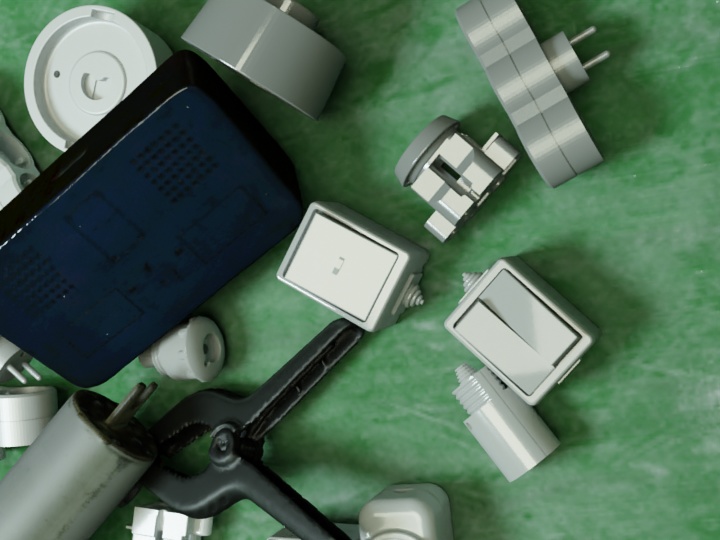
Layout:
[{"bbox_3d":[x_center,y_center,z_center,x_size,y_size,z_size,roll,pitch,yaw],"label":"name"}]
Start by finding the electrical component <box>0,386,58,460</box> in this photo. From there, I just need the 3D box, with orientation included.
[{"bbox_3d":[-0.298,0.131,0.840,0.138,0.052,0.073,-3,92,21],"label":"electrical component"}]

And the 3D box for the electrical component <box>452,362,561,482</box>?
[{"bbox_3d":[0.092,0.097,0.724,0.043,0.043,0.081,-40,80,15],"label":"electrical component"}]

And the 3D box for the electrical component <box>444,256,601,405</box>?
[{"bbox_3d":[0.102,0.035,0.709,0.096,0.061,0.061,43,103,12],"label":"electrical component"}]

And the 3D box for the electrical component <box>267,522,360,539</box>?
[{"bbox_3d":[-0.027,0.229,0.756,0.062,0.061,0.096,0,92,18],"label":"electrical component"}]

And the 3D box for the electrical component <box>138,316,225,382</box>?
[{"bbox_3d":[-0.134,0.061,0.794,0.062,0.048,0.048,-9,89,27],"label":"electrical component"}]

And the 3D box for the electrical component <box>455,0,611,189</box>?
[{"bbox_3d":[0.124,-0.129,0.696,0.074,0.052,0.138,-29,76,16],"label":"electrical component"}]

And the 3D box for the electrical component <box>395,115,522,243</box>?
[{"bbox_3d":[0.061,-0.066,0.721,0.057,0.058,0.078,42,103,9],"label":"electrical component"}]

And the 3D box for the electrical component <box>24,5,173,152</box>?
[{"bbox_3d":[-0.184,-0.135,0.794,0.108,0.060,0.108,1,92,17],"label":"electrical component"}]

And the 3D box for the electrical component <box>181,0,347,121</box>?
[{"bbox_3d":[-0.060,-0.155,0.733,0.108,0.108,0.060,32,95,14],"label":"electrical component"}]

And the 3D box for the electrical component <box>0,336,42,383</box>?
[{"bbox_3d":[-0.276,0.060,0.821,0.079,0.077,0.044,39,102,13],"label":"electrical component"}]

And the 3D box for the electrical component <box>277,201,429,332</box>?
[{"bbox_3d":[0.000,0.000,0.740,0.096,0.061,0.061,29,100,14],"label":"electrical component"}]

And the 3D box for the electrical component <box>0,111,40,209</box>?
[{"bbox_3d":[-0.297,-0.071,0.836,0.074,0.052,0.138,-39,81,15],"label":"electrical component"}]

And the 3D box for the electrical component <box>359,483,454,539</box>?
[{"bbox_3d":[0.033,0.200,0.738,0.054,0.059,0.095,-6,90,18],"label":"electrical component"}]

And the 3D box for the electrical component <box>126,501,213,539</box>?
[{"bbox_3d":[-0.143,0.205,0.801,0.066,0.048,0.055,5,86,17],"label":"electrical component"}]
